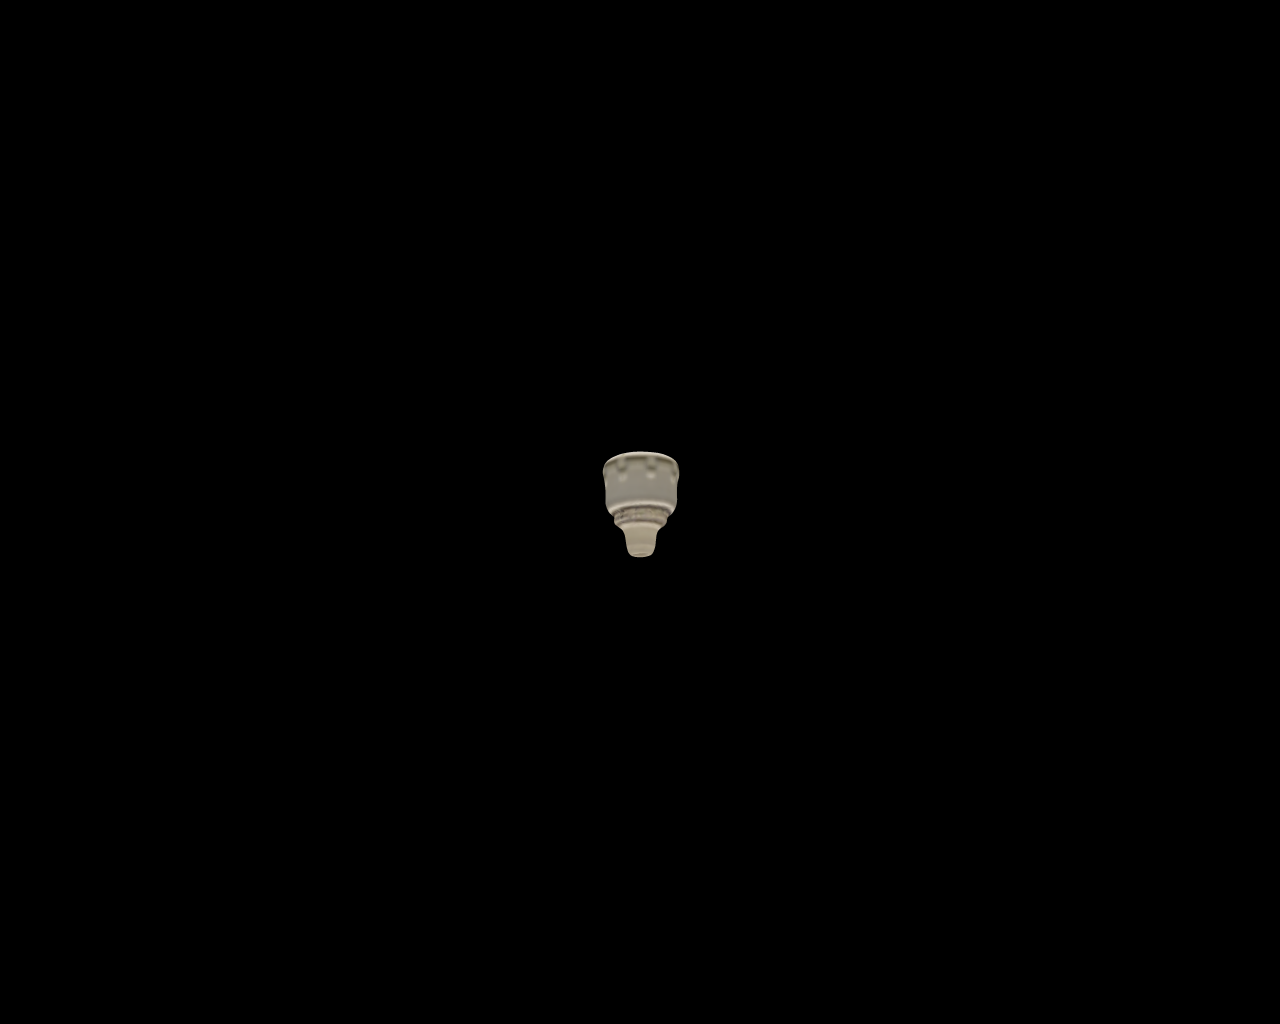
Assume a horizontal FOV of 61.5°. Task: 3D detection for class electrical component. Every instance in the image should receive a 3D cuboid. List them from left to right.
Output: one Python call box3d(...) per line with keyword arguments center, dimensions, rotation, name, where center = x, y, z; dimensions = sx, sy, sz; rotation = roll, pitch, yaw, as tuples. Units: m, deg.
box3d(center=(0.001, -0.003, 0.650), dimensions=(0.048, 0.062, 0.048), rotation=(0, -16, 0), name="electrical component")
